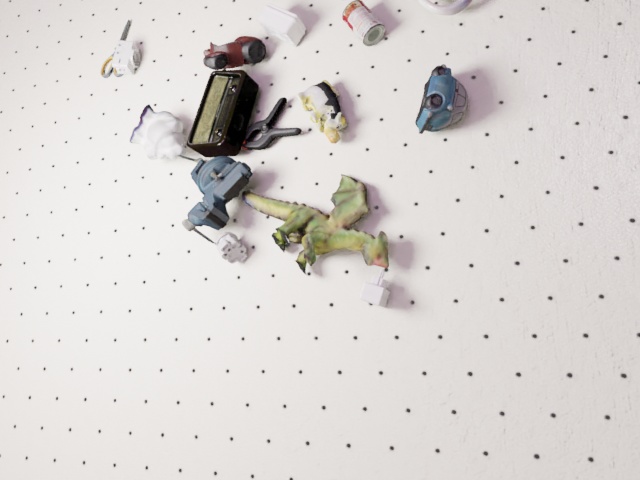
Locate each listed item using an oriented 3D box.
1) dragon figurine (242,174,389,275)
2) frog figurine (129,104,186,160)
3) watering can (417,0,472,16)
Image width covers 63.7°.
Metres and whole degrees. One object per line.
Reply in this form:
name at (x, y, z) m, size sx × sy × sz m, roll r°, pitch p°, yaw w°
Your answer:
dragon figurine at (0.004, -0.061, 1.217) m, size 0.244 × 0.416 × 0.119 m, roll -36°, pitch -32°, yaw -12°
frog figurine at (-0.418, -0.275, 1.403) m, size 0.160 × 0.139 × 0.120 m, roll 30°, pitch -17°, yaw 11°
watering can at (0.307, -0.716, 1.266) m, size 0.223 × 0.352 × 0.103 m, roll -21°, pitch -15°, yaw 13°
